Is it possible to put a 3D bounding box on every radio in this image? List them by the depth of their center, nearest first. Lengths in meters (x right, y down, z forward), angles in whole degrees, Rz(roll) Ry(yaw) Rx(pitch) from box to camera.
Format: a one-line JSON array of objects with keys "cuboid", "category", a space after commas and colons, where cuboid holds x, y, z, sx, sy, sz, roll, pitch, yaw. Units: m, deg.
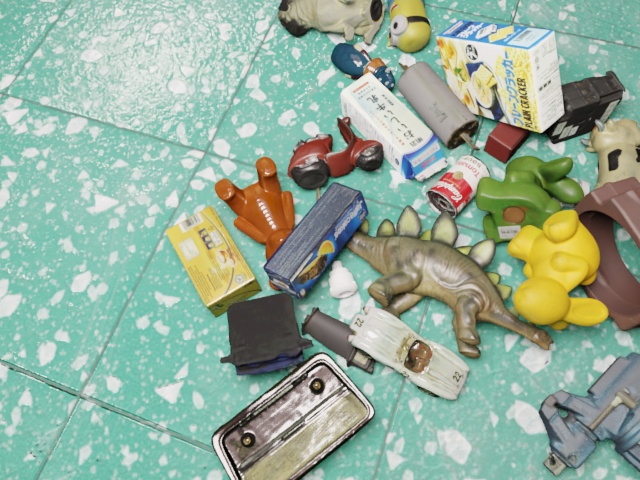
[{"cuboid": [-0.040, 0.284, 0.818, 0.229, 0.073, 0.131, -35, 68, -11], "category": "radio"}]

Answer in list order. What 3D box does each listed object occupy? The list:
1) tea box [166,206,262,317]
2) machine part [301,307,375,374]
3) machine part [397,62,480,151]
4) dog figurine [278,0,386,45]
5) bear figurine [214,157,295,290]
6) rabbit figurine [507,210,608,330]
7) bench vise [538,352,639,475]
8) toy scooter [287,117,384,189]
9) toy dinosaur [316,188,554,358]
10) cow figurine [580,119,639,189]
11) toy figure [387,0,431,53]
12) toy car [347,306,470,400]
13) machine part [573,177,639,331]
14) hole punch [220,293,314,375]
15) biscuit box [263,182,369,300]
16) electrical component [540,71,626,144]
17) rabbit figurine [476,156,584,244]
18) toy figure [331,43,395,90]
[{"cuboid": [-0.186, 0.036, 0.944, 0.098, 0.068, 0.170, -29, 68, -8], "category": "tea box"}, {"cuboid": [0.037, 0.159, 0.888, 0.139, 0.039, 0.084, 23, 79, 12], "category": "machine part"}, {"cuboid": [0.225, -0.259, 1.033, 0.079, 0.079, 0.243, -29, 67, -8], "category": "machine part"}, {"cuboid": [0.025, -0.489, 1.153, 0.191, 0.121, 0.172, 20, 23, 37], "category": "dog figurine"}, {"cuboid": [-0.084, -0.023, 0.932, 0.120, 0.131, 0.196, -27, 61, -3], "category": "bear figurine"}, {"cuboid": [0.345, 0.066, 0.805, 0.162, 0.122, 0.173, 54, 51, -12], "category": "rabbit figurine"}, {"cuboid": [0.440, 0.286, 0.752, 0.223, 0.128, 0.241, -40, 62, -13], "category": "bench vise"}, {"cuboid": [0.023, -0.173, 1.014, 0.184, 0.075, 0.135, -14, 57, 2], "category": "toy scooter"}, {"cuboid": [0.164, 0.047, 0.896, 0.472, 0.105, 0.198, 26, 64, 17], "category": "toy dinosaur"}, {"cuboid": [0.527, -0.132, 0.948, 0.127, 0.085, 0.195, 20, 65, 5], "category": "cow figurine"}, {"cuboid": [0.187, -0.479, 1.133, 0.089, 0.082, 0.180, 0, 64, 6], "category": "toy figure"}, {"cuboid": [0.137, 0.177, 0.843, 0.202, 0.056, 0.073, 31, 72, -1], "category": "toy car"}, {"cuboid": [0.473, 0.022, 0.820, 0.087, 0.200, 0.201, -20, 66, -6], "category": "machine part"}, {"cuboid": [-0.084, 0.161, 0.855, 0.142, 0.092, 0.116, -9, 48, -4], "category": "hole punch"}, {"cuboid": [-0.002, -0.003, 0.874, 0.063, 0.059, 0.202, 24, 64, 33], "category": "biscuit box"}, {"cuboid": [0.466, -0.237, 0.982, 0.134, 0.114, 0.058, -17, 64, -5], "category": "electrical component"}, {"cuboid": [0.354, -0.095, 0.917, 0.159, 0.121, 0.170, -12, 34, 37], "category": "rabbit figurine"}, {"cuboid": [0.093, -0.350, 1.092, 0.155, 0.064, 0.058, 35, 64, 19], "category": "toy figure"}]
